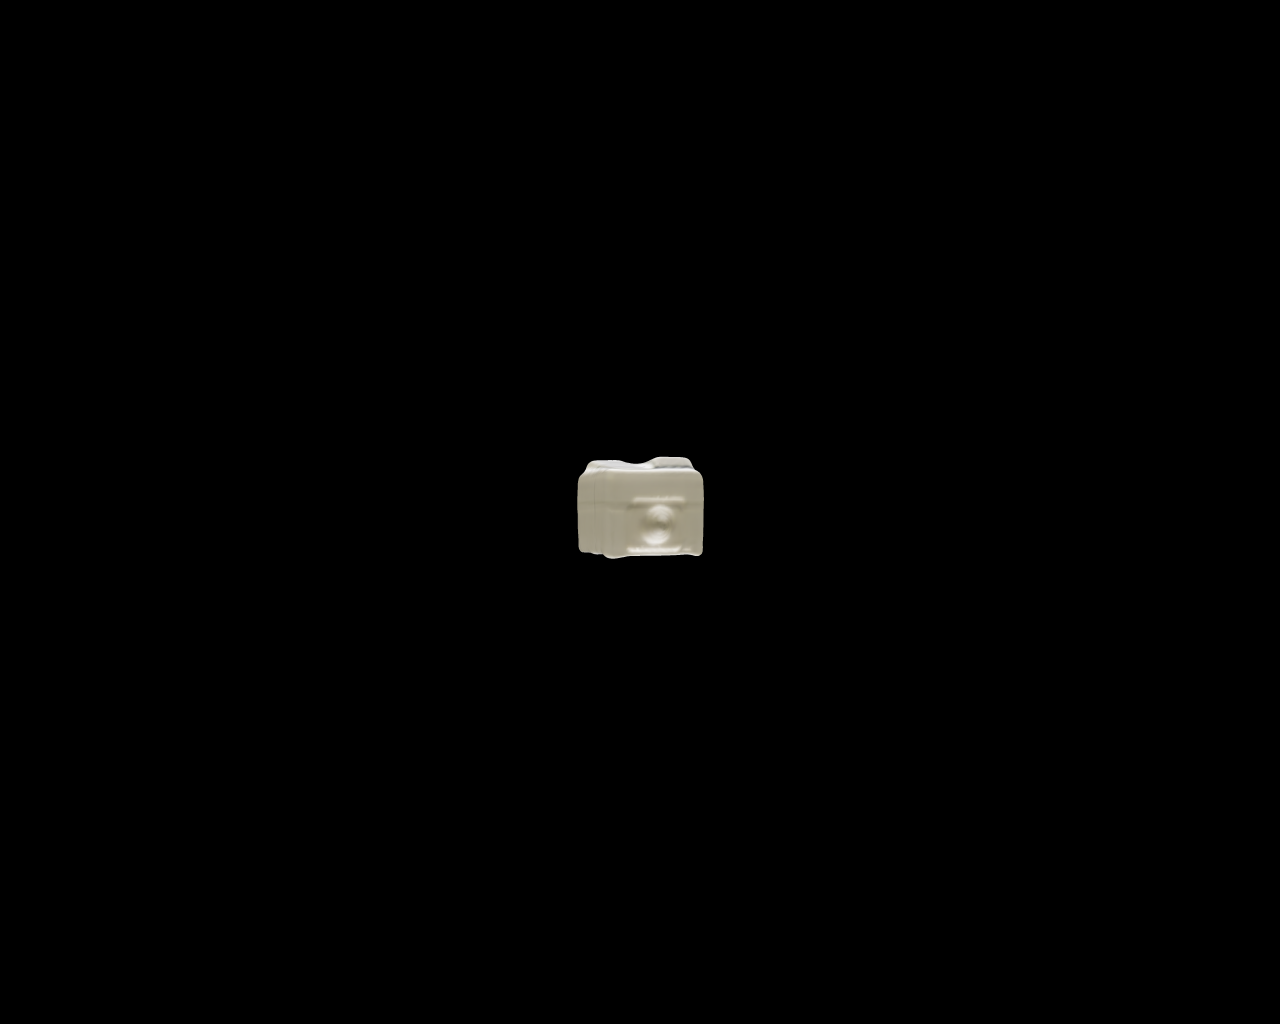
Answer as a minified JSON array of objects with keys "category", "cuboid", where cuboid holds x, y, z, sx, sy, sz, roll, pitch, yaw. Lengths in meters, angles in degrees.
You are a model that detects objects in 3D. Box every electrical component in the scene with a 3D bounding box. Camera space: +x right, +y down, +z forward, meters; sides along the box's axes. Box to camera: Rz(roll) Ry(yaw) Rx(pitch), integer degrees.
[{"category":"electrical component","cuboid":[0.001,-0.003,0.650,0.062,0.061,0.096,0,0,-15]}]
